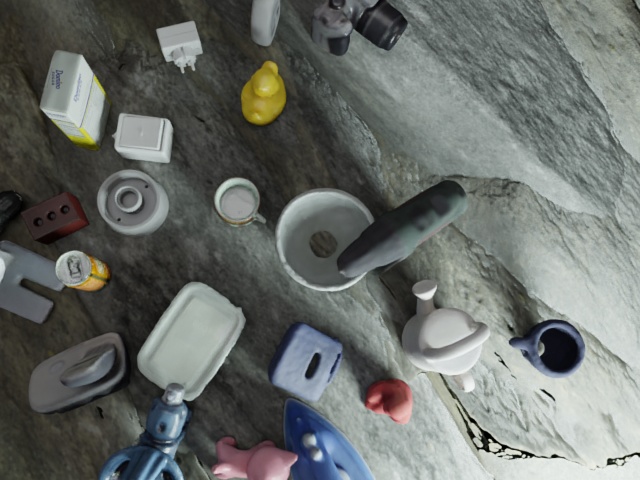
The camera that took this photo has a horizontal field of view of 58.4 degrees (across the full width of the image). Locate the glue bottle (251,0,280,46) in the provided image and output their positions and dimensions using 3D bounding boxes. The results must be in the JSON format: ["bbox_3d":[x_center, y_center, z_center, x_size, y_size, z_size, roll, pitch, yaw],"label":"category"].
[{"bbox_3d":[-0.090,-0.395,0.945,0.037,0.173,0.078,17,80,-2],"label":"glue bottle"}]

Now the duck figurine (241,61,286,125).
[{"bbox_3d":[-0.095,-0.251,0.965,0.077,0.086,0.105,18,79,-2],"label":"duck figurine"}]

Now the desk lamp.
[{"bbox_3d":[-0.499,0.030,0.817,0.203,0.213,0.118,23,79,-1],"label":"desk lamp"}]

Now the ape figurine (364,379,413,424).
[{"bbox_3d":[0.116,0.256,0.898,0.076,0.092,0.078,-32,85,-9],"label":"ape figurine"}]

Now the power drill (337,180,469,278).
[{"bbox_3d":[0.113,-0.003,0.881,0.230,0.208,0.075,-34,85,-9],"label":"power drill"}]

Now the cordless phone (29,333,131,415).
[{"bbox_3d":[-0.356,0.194,0.817,0.147,0.185,0.094,-26,84,-9],"label":"cordless phone"}]

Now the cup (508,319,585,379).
[{"bbox_3d":[0.353,0.174,0.932,0.118,0.095,0.092,8,80,-4],"label":"cup"}]

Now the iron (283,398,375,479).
[{"bbox_3d":[0.016,0.356,0.847,0.119,0.141,0.258,-30,84,-9],"label":"iron"}]

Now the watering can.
[{"bbox_3d":[0.188,0.147,0.871,0.173,0.194,0.101,43,80,3],"label":"watering can"}]

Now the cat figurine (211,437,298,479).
[{"bbox_3d":[-0.099,0.338,0.852,0.128,0.117,0.067,3,80,-5],"label":"cat figurine"}]

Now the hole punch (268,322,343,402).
[{"bbox_3d":[-0.020,0.189,0.897,0.101,0.091,0.109,26,79,0],"label":"hole punch"}]

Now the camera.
[{"bbox_3d":[0.075,-0.387,0.996,0.137,0.100,0.143,38,79,2],"label":"camera"}]

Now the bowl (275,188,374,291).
[{"bbox_3d":[0.009,0.003,0.939,0.167,0.074,0.167,1,81,-5],"label":"bowl"}]

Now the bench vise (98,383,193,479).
[{"bbox_3d":[-0.250,0.307,0.791,0.121,0.219,0.207,0,81,-5],"label":"bench vise"}]
